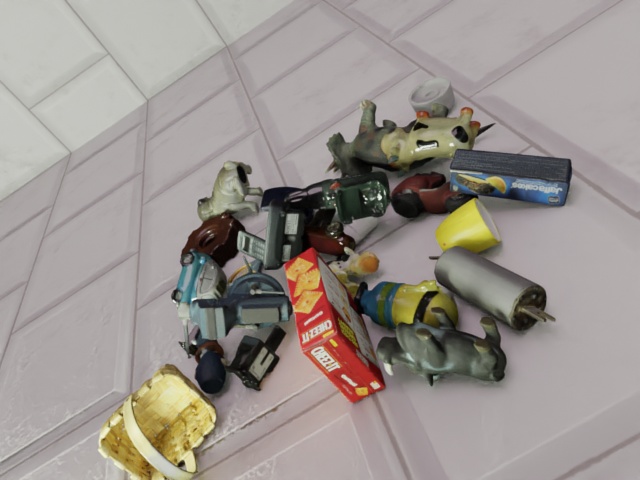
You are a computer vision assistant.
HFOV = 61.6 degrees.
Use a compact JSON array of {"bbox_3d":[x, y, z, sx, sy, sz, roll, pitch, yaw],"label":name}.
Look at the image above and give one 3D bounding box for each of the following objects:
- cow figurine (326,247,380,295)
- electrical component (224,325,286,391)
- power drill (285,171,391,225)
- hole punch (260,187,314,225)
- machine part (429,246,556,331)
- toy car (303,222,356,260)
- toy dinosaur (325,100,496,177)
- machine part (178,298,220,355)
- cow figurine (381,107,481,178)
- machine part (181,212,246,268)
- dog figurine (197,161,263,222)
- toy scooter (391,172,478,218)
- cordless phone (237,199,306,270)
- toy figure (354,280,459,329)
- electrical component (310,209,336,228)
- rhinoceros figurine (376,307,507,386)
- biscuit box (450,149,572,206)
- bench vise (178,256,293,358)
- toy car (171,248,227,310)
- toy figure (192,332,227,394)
[{"bbox_3d":[0.035,0.069,1.056,0.167,0.068,0.098,-33,29,3],"label":"cow figurine"},{"bbox_3d":[-0.116,0.212,1.007,0.048,0.074,0.119,4,55,42],"label":"electrical component"},{"bbox_3d":[0.046,-0.086,1.117,0.232,0.086,0.207,-12,9,-8],"label":"power drill"},{"bbox_3d":[-0.080,-0.082,1.293,0.116,0.092,0.142,-23,24,12],"label":"hole punch"},{"bbox_3d":[0.264,0.072,0.849,0.079,0.079,0.243,-43,35,-10],"label":"machine part"},{"bbox_3d":[-0.002,-0.003,1.146,0.053,0.089,0.202,-42,32,-28],"label":"toy car"},{"bbox_3d":[0.173,-0.213,1.227,0.405,0.131,0.192,9,67,39],"label":"toy dinosaur"},{"bbox_3d":[-0.244,0.189,1.173,0.084,0.039,0.139,18,60,43],"label":"machine part"},{"bbox_3d":[0.216,-0.196,1.096,0.195,0.085,0.127,3,64,32],"label":"cow figurine"},{"bbox_3d":[-0.279,0.007,1.395,0.179,0.056,0.179,-23,38,19],"label":"machine part"},{"bbox_3d":[-0.272,-0.126,1.451,0.191,0.172,0.121,-14,30,18],"label":"dog figurine"},{"bbox_3d":[0.237,-0.106,1.078,0.184,0.075,0.135,4,50,39],"label":"toy scooter"},{"bbox_3d":[-0.121,-0.021,1.155,0.184,0.089,0.146,18,106,50],"label":"cordless phone"},{"bbox_3d":[0.143,0.116,0.898,0.180,0.082,0.089,2,69,32],"label":"toy figure"},{"bbox_3d":[0.018,-0.048,1.224,0.078,0.045,0.102,-42,19,46],"label":"electrical component"},{"bbox_3d":[0.177,0.163,0.798,0.191,0.111,0.073,1,32,25],"label":"rhinoceros figurine"},{"bbox_3d":[0.339,-0.113,0.962,0.203,0.059,0.063,10,54,23],"label":"biscuit box"},{"bbox_3d":[-0.165,0.126,1.092,0.224,0.128,0.241,-14,14,3],"label":"bench vise"},{"bbox_3d":[-0.271,0.101,1.244,0.103,0.109,0.162,-2,54,16],"label":"toy car"},{"bbox_3d":[-0.223,0.240,1.078,0.064,0.057,0.155,2,27,-17],"label":"toy figure"}]
